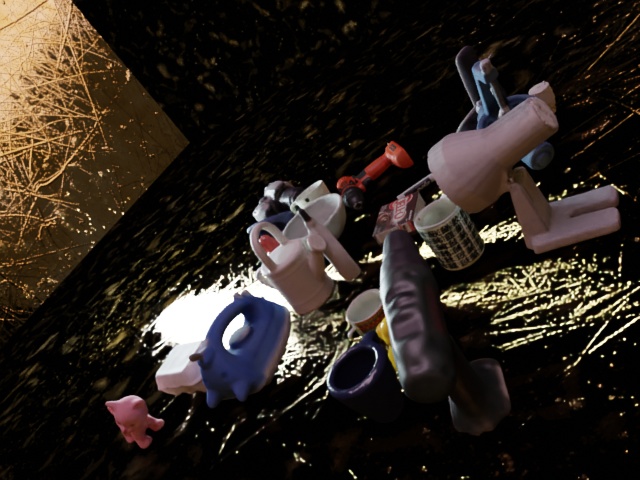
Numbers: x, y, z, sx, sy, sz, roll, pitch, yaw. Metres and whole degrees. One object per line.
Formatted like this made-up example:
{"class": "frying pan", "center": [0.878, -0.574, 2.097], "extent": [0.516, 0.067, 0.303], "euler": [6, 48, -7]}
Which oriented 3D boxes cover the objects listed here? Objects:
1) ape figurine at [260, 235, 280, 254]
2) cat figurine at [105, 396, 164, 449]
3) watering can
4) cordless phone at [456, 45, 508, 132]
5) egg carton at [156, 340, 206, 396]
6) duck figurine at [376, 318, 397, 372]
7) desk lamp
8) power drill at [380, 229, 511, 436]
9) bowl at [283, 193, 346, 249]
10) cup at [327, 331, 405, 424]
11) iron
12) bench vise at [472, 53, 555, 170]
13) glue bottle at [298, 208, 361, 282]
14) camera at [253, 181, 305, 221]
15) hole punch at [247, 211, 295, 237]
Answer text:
{"class": "ape figurine", "center": [-0.108, 0.024, 1.343], "extent": [0.076, 0.092, 0.078], "euler": [-9, 37, 48]}
{"class": "cat figurine", "center": [-0.368, 0.340, 1.107], "extent": [0.127, 0.118, 0.067], "euler": [-11, 36, 47]}
{"class": "watering can", "center": [-0.059, 0.041, 1.113], "extent": [0.172, 0.194, 0.101], "euler": [-33, 24, 12]}
{"class": "cordless phone", "center": [0.315, -0.299, 1.206], "extent": [0.148, 0.185, 0.093], "euler": [-49, 26, -24]}
{"class": "egg carton", "center": [-0.262, 0.260, 1.162], "extent": [0.150, 0.069, 0.107], "euler": [-18, 30, 38]}
{"class": "duck figurine", "center": [0.123, 0.140, 0.807], "extent": [0.078, 0.086, 0.104], "euler": [-50, 26, -24]}
{"class": "desk lamp", "center": [0.289, -0.090, 0.826], "extent": [0.202, 0.214, 0.118], "euler": [-21, 29, 35]}
{"class": "power drill", "center": [0.138, 0.117, 0.672], "extent": [0.075, 0.209, 0.229], "euler": [-29, 25, 20]}
{"class": "bowl", "center": [0.000, -0.025, 1.300], "extent": [0.167, 0.075, 0.167], "euler": [-31, 24, 16]}
{"class": "cup", "center": [0.074, 0.191, 0.774], "extent": [0.091, 0.095, 0.118], "euler": [-20, 29, 36]}
{"class": "iron", "center": [-0.145, 0.174, 1.059], "extent": [0.118, 0.142, 0.258], "euler": [-21, 29, 34]}
{"class": "bench vise", "center": [0.315, -0.234, 1.043], "extent": [0.121, 0.220, 0.206], "euler": [-42, 24, -9]}
{"class": "glue bottle", "center": [0.010, 0.004, 1.107], "extent": [0.037, 0.173, 0.078], "euler": [-41, 24, -7]}
{"class": "camera", "center": [-0.098, -0.102, 1.547], "extent": [0.143, 0.101, 0.136], "euler": [-50, 26, -25]}
{"class": "hole punch", "center": [-0.119, -0.035, 1.467], "extent": [0.108, 0.091, 0.101], "euler": [-21, 29, 34]}
